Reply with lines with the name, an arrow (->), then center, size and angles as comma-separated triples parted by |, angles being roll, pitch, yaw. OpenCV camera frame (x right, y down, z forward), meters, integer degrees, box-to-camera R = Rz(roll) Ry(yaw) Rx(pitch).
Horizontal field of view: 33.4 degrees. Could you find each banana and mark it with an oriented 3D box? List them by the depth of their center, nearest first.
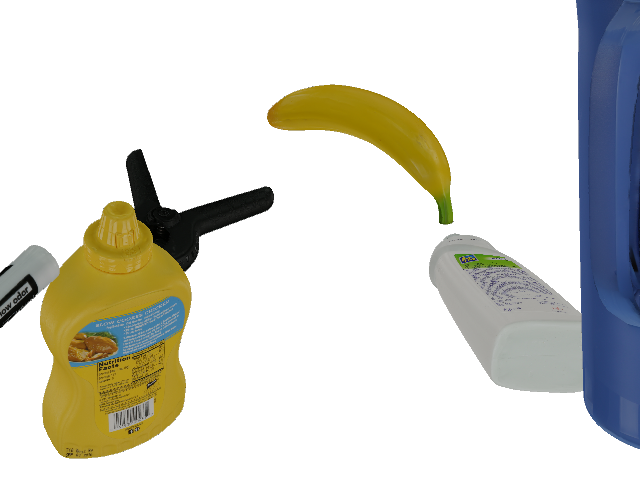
banana -> 0.033, -0.085, 0.845 | 0.198, 0.070, 0.037 | 34, 21, 32

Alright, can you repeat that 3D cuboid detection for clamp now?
clamp -> -0.163, -0.019, 1.058 | 0.165, 0.036, 0.209 | 20, 41, 17

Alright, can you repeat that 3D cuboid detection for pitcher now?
pitcher -> 0.184, -0.014, 0.529 | 0.149, 0.243, 0.145 | -4, 19, -4

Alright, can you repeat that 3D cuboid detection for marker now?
marker -> -0.158, 0.044, 0.455 | 0.020, 0.020, 0.121 | 0, 36, 38

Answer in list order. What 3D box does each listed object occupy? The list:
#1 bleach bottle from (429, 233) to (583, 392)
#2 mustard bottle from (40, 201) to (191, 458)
bleach bottle -> 0.166, 0.051, 0.984 | 0.102, 0.068, 0.251 | 4, 20, -11
mustard bottle -> -0.130, 0.054, 0.682 | 0.096, 0.192, 0.058 | -17, 47, -28
